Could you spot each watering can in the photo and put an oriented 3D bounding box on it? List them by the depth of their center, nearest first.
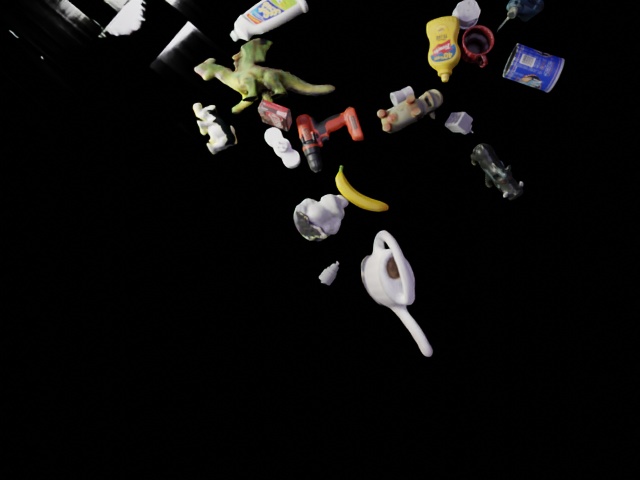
[{"bbox_3d":[0.208,0.147,1.427,0.104,0.222,0.349,-15,85,-15],"label":"watering can"}]

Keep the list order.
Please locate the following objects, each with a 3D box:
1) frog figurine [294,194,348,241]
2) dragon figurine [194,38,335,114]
[{"bbox_3d":[0.005,-0.077,1.534,0.138,0.120,0.162,31,51,13],"label":"frog figurine"},{"bbox_3d":[-0.174,-0.522,1.584,0.411,0.120,0.246,-10,76,-6],"label":"dragon figurine"}]
